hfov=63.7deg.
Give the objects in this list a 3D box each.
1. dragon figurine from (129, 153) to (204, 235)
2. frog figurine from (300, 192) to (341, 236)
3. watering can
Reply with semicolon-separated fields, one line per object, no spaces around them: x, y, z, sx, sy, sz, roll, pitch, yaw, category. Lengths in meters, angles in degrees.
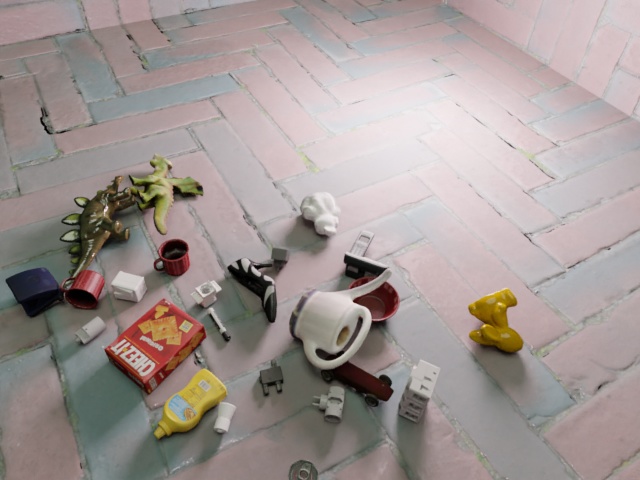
-0.527;-0.171;1.815;0.245;0.119;0.417;-19;52;-31;dragon figurine
0.005;-0.089;1.759;0.137;0.120;0.163;10;32;-21;frog figurine
0.051;0.198;1.457;0.225;0.101;0.354;16;58;29;watering can
